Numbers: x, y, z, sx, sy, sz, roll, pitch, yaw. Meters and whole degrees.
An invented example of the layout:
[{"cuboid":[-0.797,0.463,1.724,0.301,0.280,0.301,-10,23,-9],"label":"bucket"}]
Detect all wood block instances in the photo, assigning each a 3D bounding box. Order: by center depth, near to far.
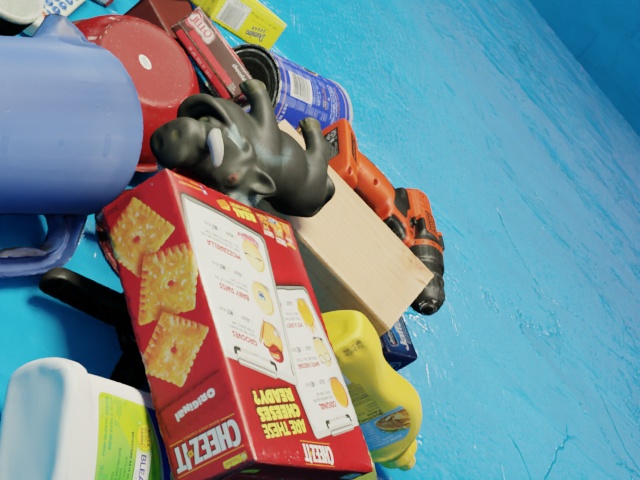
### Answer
[{"cuboid":[-0.007,0.001,1.009,0.206,0.090,0.090,46,49,-2],"label":"wood block"}]

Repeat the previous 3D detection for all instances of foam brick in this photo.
[{"cuboid":[-0.161,-0.211,1.085,0.051,0.053,0.078,59,26,6],"label":"foam brick"}]

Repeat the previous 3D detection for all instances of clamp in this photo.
[{"cuboid":[-0.136,0.079,0.813,0.171,0.039,0.120,3,71,-58],"label":"clamp"}]

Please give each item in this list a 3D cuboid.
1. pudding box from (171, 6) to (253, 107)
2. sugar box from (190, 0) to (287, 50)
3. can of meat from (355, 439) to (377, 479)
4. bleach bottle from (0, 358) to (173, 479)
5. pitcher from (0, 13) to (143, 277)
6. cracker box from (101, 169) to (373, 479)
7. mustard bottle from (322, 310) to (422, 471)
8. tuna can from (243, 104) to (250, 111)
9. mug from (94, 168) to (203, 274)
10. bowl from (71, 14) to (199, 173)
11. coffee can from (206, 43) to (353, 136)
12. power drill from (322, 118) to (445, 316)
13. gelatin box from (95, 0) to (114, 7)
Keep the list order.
[{"cuboid":[-0.096,-0.168,1.015,0.090,0.039,0.113,55,-1,-2],"label":"pudding box"},{"cuboid":[-0.121,-0.274,1.165,0.093,0.048,0.176,26,13,-48],"label":"sugar box"},{"cuboid":[-0.010,0.176,0.869,0.057,0.084,0.102,14,49,-57],"label":"can of meat"},{"cuboid":[-0.103,0.155,0.739,0.250,0.068,0.102,26,60,-50],"label":"bleach bottle"},{"cuboid":[-0.241,-0.065,0.704,0.149,0.145,0.242,51,27,17],"label":"pitcher"},{"cuboid":[-0.058,0.073,0.758,0.164,0.072,0.214,24,42,-57],"label":"cracker box"},{"cuboid":[0.038,0.148,0.965,0.191,0.096,0.058,55,23,-33],"label":"mustard bottle"},{"cuboid":[-0.089,-0.099,1.045,0.034,0.086,0.086,57,25,-3],"label":"tuna can"},{"cuboid":[-0.131,-0.015,0.877,0.117,0.082,0.093,26,39,-48],"label":"mug"},{"cuboid":[-0.164,-0.142,0.942,0.161,0.055,0.162,21,52,-29],"label":"bowl"},{"cuboid":[-0.044,-0.144,1.157,0.140,0.103,0.103,15,48,-55],"label":"coffee can"},{"cuboid":[0.064,-0.026,1.127,0.187,0.057,0.184,44,24,-32],"label":"power drill"},{"cuboid":[-0.209,-0.291,1.066,0.030,0.073,0.089,16,48,-54],"label":"gelatin box"}]
